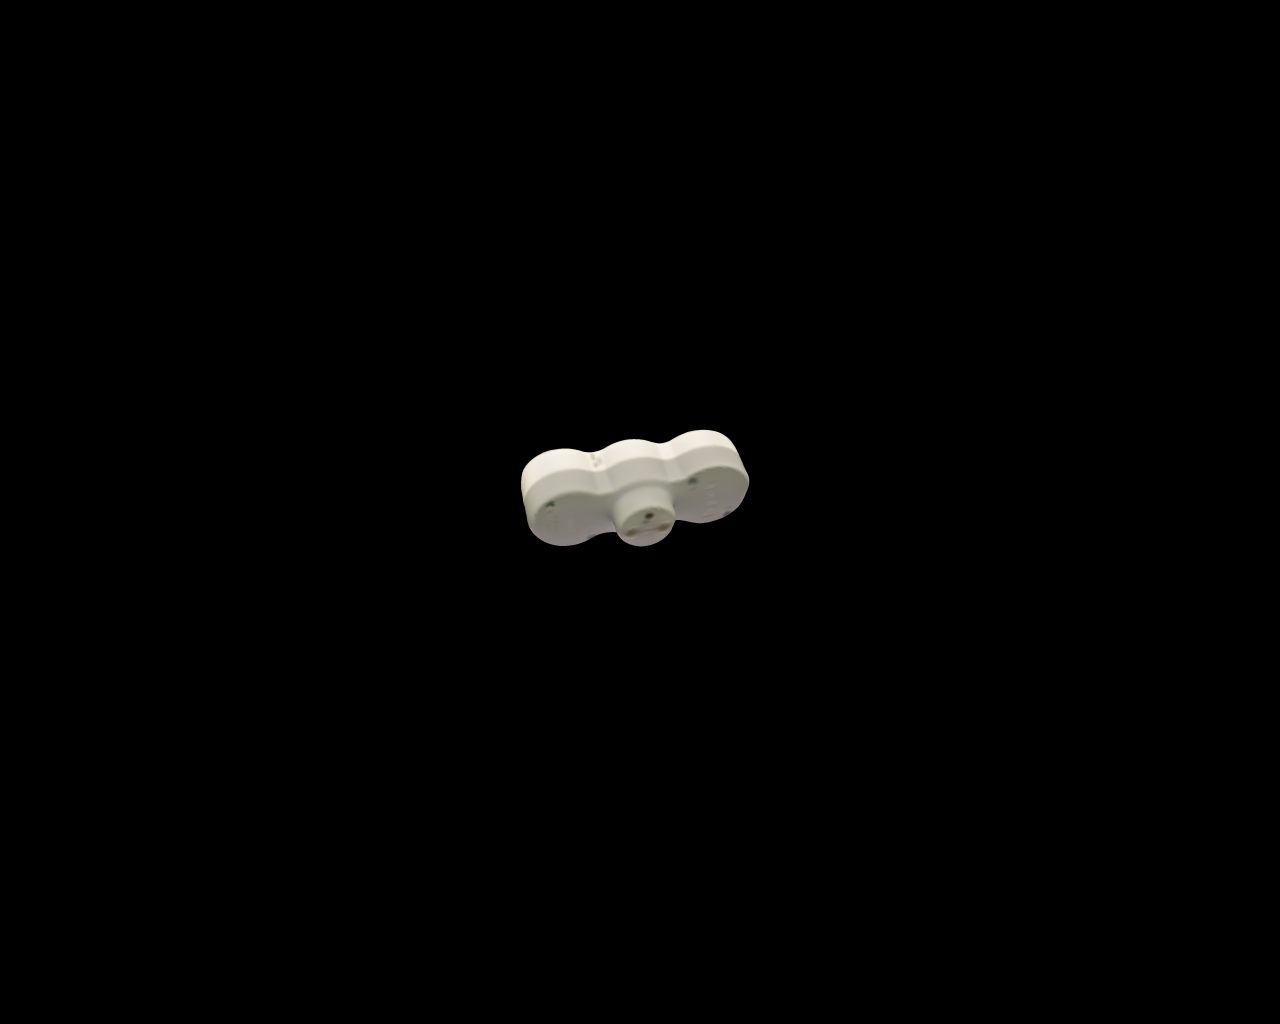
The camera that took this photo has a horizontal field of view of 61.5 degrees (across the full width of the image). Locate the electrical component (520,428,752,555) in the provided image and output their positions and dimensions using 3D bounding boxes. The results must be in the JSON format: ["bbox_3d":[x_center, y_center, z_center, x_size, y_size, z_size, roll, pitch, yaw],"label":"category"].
[{"bbox_3d":[0.001,-0.003,0.650,0.138,0.074,0.052,-9,-43,-8],"label":"electrical component"}]
